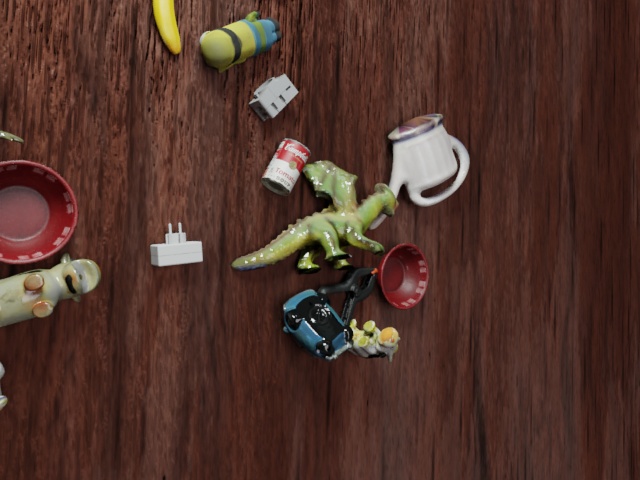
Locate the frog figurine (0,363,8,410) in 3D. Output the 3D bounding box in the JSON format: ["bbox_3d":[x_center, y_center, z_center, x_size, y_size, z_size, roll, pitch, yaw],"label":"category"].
[{"bbox_3d":[-0.544,0.208,0.750,0.139,0.120,0.161,-30,70,-23],"label":"frog figurine"}]

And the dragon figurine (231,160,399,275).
[{"bbox_3d":[0.003,-0.057,1.136,0.411,0.120,0.246,-1,72,-22],"label":"dragon figurine"}]

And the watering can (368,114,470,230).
[{"bbox_3d":[0.232,-0.180,1.282,0.351,0.104,0.222,-28,104,-22],"label":"watering can"}]
